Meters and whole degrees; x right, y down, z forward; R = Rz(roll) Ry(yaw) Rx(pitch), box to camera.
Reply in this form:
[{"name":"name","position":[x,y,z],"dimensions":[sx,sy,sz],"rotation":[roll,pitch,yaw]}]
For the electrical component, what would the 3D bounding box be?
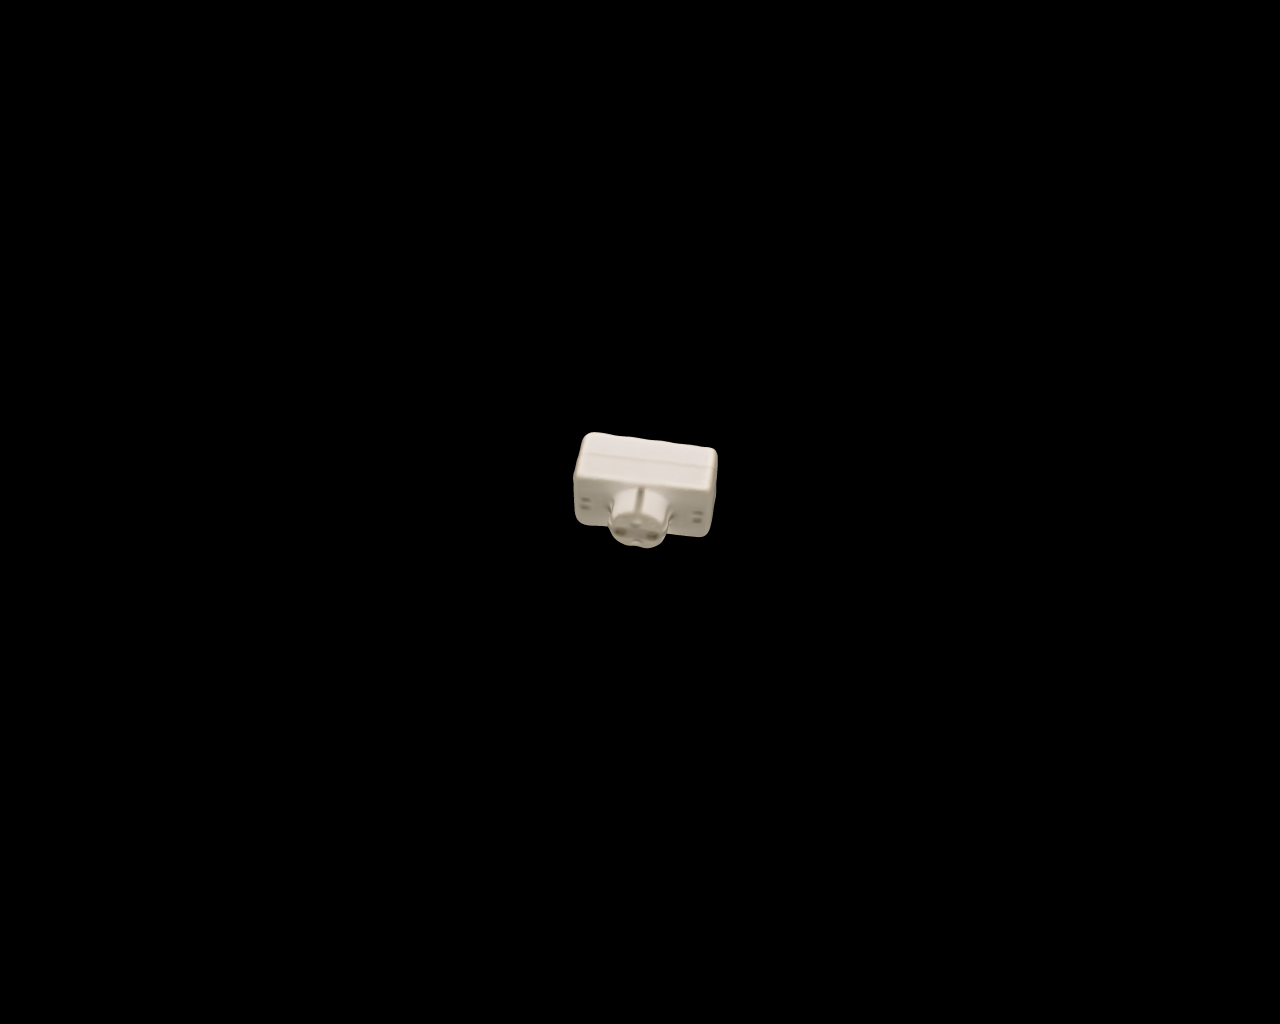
[{"name":"electrical component","position":[0.001,-0.003,0.650],"dimensions":[0.083,0.076,0.047],"rotation":[7,-40,6]}]
